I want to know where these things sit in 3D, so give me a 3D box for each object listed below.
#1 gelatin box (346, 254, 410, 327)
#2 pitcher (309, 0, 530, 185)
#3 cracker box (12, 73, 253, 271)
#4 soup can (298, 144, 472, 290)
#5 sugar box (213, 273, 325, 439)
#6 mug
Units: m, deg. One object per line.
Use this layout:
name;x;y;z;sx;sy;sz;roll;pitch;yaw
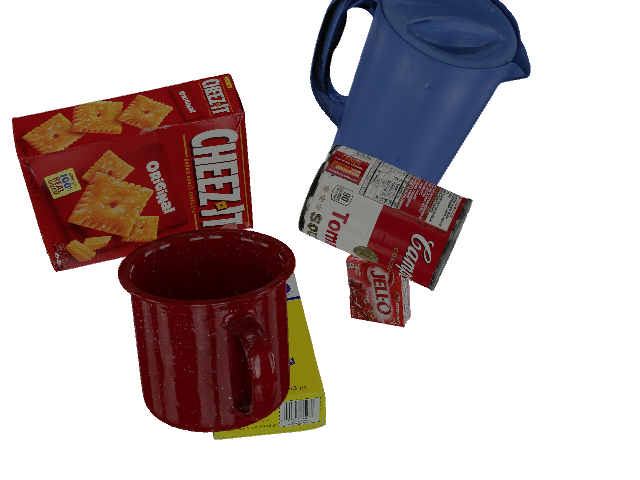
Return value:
gelatin box;0.073;0.060;1.334;0.073;0.089;0.030;8;31;24
pitcher;0.074;-0.127;1.012;0.144;0.149;0.243;-13;-34;-29
cracker box;-0.179;-0.063;1.056;0.213;0.072;0.164;-13;-41;-10
soup can;0.044;-0.017;0.732;0.102;0.068;0.068;24;3;8
sugar box;-0.055;0.093;0.922;0.093;0.048;0.176;-4;35;-9
mug;-0.052;0.053;0.564;0.093;0.081;0.117;-15;27;-27
